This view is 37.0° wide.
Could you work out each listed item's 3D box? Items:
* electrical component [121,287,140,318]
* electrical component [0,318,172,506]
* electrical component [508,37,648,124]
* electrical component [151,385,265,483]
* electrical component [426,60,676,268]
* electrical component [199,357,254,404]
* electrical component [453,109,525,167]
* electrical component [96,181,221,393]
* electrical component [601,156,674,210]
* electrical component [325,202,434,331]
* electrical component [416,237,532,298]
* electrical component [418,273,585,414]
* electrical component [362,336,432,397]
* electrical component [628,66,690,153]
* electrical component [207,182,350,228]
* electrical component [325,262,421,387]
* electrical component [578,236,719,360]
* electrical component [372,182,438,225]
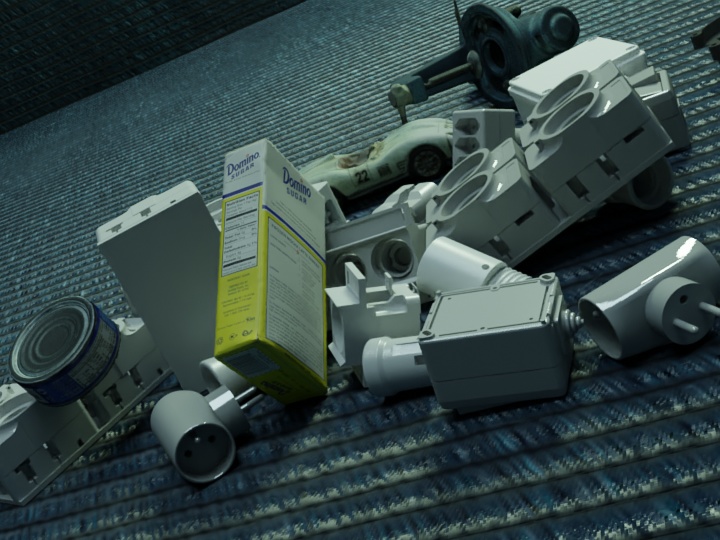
[{"bbox_3d":[-0.159,0.028,0.993,0.108,0.060,0.108,-16,12,3],"label":"electrical component"},{"bbox_3d":[-0.260,0.112,0.921,0.105,0.060,0.186,-6,29,44],"label":"electrical component"},{"bbox_3d":[0.215,-0.175,1.049,0.109,0.056,0.108,-27,20,-3],"label":"electrical component"},{"bbox_3d":[-0.105,0.108,0.769,0.079,0.043,0.077,-32,21,-14],"label":"electrical component"},{"bbox_3d":[0.135,-0.074,0.822,0.186,0.060,0.105,-38,16,18],"label":"electrical component"},{"bbox_3d":[-0.085,0.074,0.833,0.065,0.044,0.044,-31,20,-25],"label":"electrical component"},{"bbox_3d":[0.131,-0.116,1.009,0.077,0.065,0.047,-4,7,-33],"label":"electrical component"},{"bbox_3d":[-0.141,0.014,0.885,0.089,0.150,0.062,-29,21,-7],"label":"electrical component"},{"bbox_3d":[0.204,-0.069,0.831,0.044,0.044,0.065,-34,17,-18],"label":"electrical component"},{"bbox_3d":[0.000,0.000,0.871,0.121,0.078,0.063,-17,0,23],"label":"electrical component"},{"bbox_3d":[0.085,0.011,0.760,0.081,0.043,0.043,25,49,29],"label":"electrical component"},{"bbox_3d":[0.093,0.047,0.665,0.096,0.061,0.061,-10,25,21],"label":"electrical component"},{"bbox_3d":[0.030,0.063,0.723,0.046,0.040,0.040,-11,25,25],"label":"electrical component"},{"bbox_3d":[0.223,-0.125,0.912,0.096,0.061,0.061,-19,22,20],"label":"electrical component"},{"bbox_3d":[-0.118,-0.032,1.097,0.186,0.060,0.105,-10,26,37],"label":"electrical component"},{"bbox_3d":[0.011,0.037,0.767,0.064,0.081,0.042,-6,18,-11],"label":"electrical component"},{"bbox_3d":[0.182,0.021,0.634,0.077,0.044,0.079,-30,21,-11],"label":"electrical component"},{"bbox_3d":[0.042,-0.038,0.926,0.078,0.058,0.057,-3,28,46],"label":"electrical component"}]
